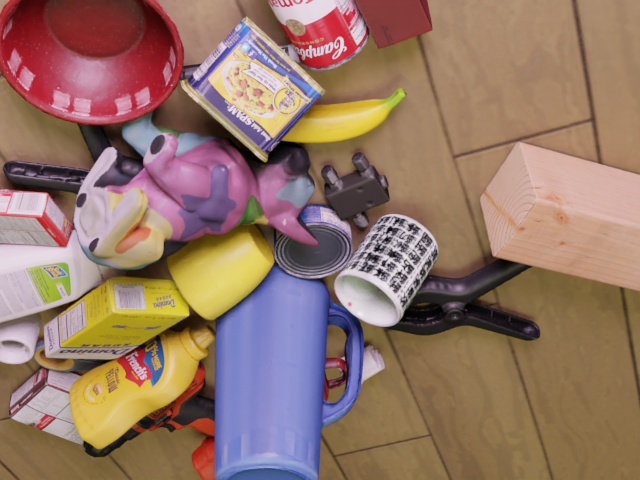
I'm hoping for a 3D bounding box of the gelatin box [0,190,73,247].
[{"bbox_3d":[-0.307,-0.023,1.085,0.089,0.030,0.073,4,155,10],"label":"gelatin box"}]

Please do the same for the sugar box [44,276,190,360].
[{"bbox_3d":[-0.227,0.090,1.175,0.093,0.048,0.177,6,154,-35],"label":"sugar box"}]

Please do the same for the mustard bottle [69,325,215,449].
[{"bbox_3d":[-0.203,0.159,1.254,0.192,0.096,0.058,-34,131,9],"label":"mustard bottle"}]

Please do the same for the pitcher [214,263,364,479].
[{"bbox_3d":[-0.044,0.157,1.164,0.149,0.243,0.144,-20,138,24],"label":"pitcher"}]

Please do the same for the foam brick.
[{"bbox_3d":[0.059,-0.215,0.918,0.053,0.051,0.078,-17,135,14],"label":"foam brick"}]

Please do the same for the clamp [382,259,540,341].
[{"bbox_3d":[0.162,0.079,1.247,0.210,0.036,0.164,-11,137,11],"label":"clamp"}]

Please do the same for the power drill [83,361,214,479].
[{"bbox_3d":[-0.180,0.241,1.352,0.184,0.057,0.187,-38,132,10],"label":"power drill"}]

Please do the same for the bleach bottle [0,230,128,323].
[{"bbox_3d":[-0.308,0.040,1.153,0.251,0.068,0.102,-10,137,3],"label":"bleach bottle"}]

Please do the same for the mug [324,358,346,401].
[{"bbox_3d":[-0.022,0.165,1.289,0.117,0.093,0.081,-10,141,2],"label":"mug"}]

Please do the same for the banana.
[{"bbox_3d":[-0.020,-0.123,1.018,0.197,0.037,0.070,-1,132,-10],"label":"banana"}]

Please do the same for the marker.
[{"bbox_3d":[-0.071,-0.162,0.986,0.121,0.020,0.020,-10,136,6],"label":"marker"}]

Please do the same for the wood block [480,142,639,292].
[{"bbox_3d":[0.285,-0.019,1.115,0.205,0.091,0.090,13,134,-17],"label":"wood block"}]

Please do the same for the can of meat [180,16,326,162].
[{"bbox_3d":[-0.058,-0.135,0.949,0.102,0.057,0.084,41,97,-18],"label":"can of meat"}]

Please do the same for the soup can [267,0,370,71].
[{"bbox_3d":[-0.007,-0.205,0.912,0.068,0.068,0.102,-19,134,15],"label":"soup can"}]

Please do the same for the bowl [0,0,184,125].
[{"bbox_3d":[-0.199,-0.178,0.934,0.162,0.055,0.162,-2,137,-2],"label":"bowl"}]

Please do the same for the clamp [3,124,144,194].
[{"bbox_3d":[-0.226,-0.059,1.070,0.120,0.039,0.171,-27,128,24],"label":"clamp"}]

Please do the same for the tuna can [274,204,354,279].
[{"bbox_3d":[-0.008,0.001,1.154,0.086,0.034,0.086,-2,137,-2],"label":"tuna can"}]

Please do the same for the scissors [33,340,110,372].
[{"bbox_3d":[-0.274,0.163,1.316,0.096,0.016,0.201,-21,133,14],"label":"scissors"}]

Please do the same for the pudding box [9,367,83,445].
[{"bbox_3d":[-0.320,0.208,1.346,0.113,0.039,0.090,29,125,-33],"label":"pudding box"}]
